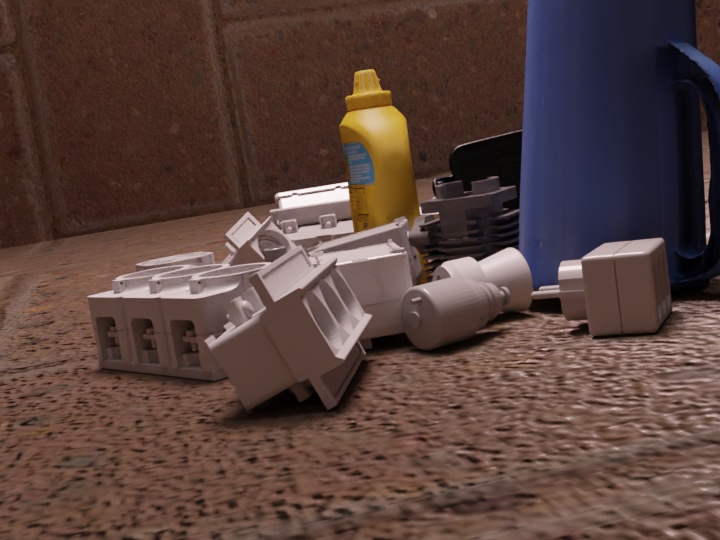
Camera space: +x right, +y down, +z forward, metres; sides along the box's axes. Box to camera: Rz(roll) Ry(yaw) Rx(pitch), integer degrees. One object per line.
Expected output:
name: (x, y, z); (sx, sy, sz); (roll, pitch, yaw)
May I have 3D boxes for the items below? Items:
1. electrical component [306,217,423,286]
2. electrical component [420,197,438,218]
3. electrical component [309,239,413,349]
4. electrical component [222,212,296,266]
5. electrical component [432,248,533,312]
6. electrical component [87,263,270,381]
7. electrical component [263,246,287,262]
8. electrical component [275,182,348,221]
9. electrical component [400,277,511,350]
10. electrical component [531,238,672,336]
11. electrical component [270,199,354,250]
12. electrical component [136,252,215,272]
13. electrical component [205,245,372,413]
electrical component: (0.000, 0.000, 0.889); (0.096, 0.061, 0.061); (-16, 6, 10)
electrical component: (0.156, -0.074, 1.080); (0.186, 0.060, 0.105); (-36, 21, -32)
electrical component: (0.001, 0.017, 0.723); (0.062, 0.061, 0.096); (-10, 7, -3)
electrical component: (-0.093, -0.008, 1.003); (0.064, 0.081, 0.042); (-39, 8, 44)
electrical component: (0.083, 0.012, 0.727); (0.055, 0.045, 0.045); (-12, 8, -19)
electrical component: (-0.112, 0.031, 0.747); (0.089, 0.061, 0.150); (-15, 9, -41)
electrical component: (-0.060, 0.013, 0.822); (0.048, 0.062, 0.048); (-9, 7, 1)
electrical component: (-0.041, -0.042, 1.148); (0.100, 0.048, 0.099); (-9, -36, -5)
electrical component: (0.062, 0.024, 0.672); (0.078, 0.040, 0.040); (-13, 8, -33)
electrical component: (0.143, 0.011, 0.649); (0.077, 0.047, 0.066); (-5, 6, 24)
electrical component: (-0.025, -0.025, 1.061); (0.121, 0.078, 0.063); (-7, 22, 14)
electrical component: (-0.170, 0.014, 1.009); (0.080, 0.051, 0.080); (-9, 7, 1)
electrical component: (-0.038, 0.034, 0.607); (0.063, 0.078, 0.121); (-30, 3, 11)
